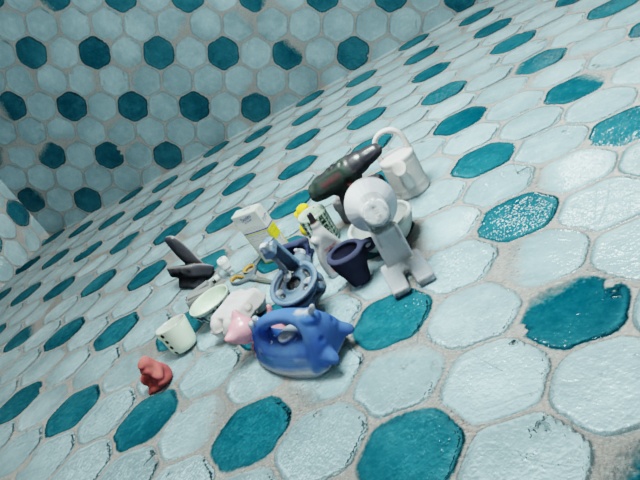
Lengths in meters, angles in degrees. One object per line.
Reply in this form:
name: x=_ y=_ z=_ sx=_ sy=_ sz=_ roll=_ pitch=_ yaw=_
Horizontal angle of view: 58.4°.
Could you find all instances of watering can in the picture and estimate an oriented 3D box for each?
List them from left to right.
watering can: x=0.210 y=-0.208 z=1.517 sx=0.101 sy=0.194 sz=0.172 roll=-35 pitch=25 yaw=-6

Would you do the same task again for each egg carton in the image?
egg carton: x=-0.200 y=0.182 z=1.416 sx=0.107 sy=0.069 sz=0.150 roll=-9 pitch=33 yaw=41

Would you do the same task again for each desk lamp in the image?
desk lamp: x=0.141 y=-0.021 z=1.224 sx=0.118 sy=0.214 sz=0.203 roll=-30 pitch=25 yaw=5

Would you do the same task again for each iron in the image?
iron: x=-0.068 y=0.192 z=1.157 sx=0.257 sy=0.142 sz=0.119 roll=-12 pitch=31 yaw=37

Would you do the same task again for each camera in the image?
camera: x=0.112 y=-0.136 z=1.610 sx=0.136 sy=0.101 sz=0.143 roll=-20 pitch=27 yaw=25

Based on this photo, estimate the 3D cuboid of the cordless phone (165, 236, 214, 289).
cordless phone: x=-0.431 y=0.058 z=1.777 sx=0.147 sy=0.185 sz=0.094 roll=-9 pitch=33 yaw=41

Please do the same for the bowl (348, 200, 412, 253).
bowl: x=0.155 y=-0.021 z=1.377 sx=0.167 sy=0.075 sz=0.167 roll=-26 pitch=25 yaw=13

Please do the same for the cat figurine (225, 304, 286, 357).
cat figurine: x=-0.148 y=0.195 z=1.272 sx=0.128 sy=0.118 sz=0.067 roll=-35 pitch=25 yaw=-7

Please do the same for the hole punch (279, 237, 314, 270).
hole punch: x=-0.082 y=0.033 z=1.532 sx=0.108 sy=0.091 sz=0.101 roll=-24 pitch=26 yaw=18

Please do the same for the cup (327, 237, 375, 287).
cup: x=0.086 y=0.051 z=1.298 sx=0.117 sy=0.095 sz=0.091 roll=-30 pitch=25 yaw=4

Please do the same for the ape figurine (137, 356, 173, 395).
ape figurine: x=-0.402 y=0.317 z=1.373 sx=0.077 sy=0.092 sz=0.076 roll=2 pitch=41 yaw=51

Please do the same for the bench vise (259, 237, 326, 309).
bench vise: x=-0.076 y=0.069 z=1.300 sx=0.121 sy=0.220 sz=0.207 roll=-32 pitch=25 yaw=1

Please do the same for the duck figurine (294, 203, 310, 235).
duck figurine: x=-0.032 y=-0.068 z=1.667 sx=0.104 sy=0.086 sz=0.078 roll=-5 pitch=36 yaw=45

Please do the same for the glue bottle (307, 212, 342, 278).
glue bottle: x=0.013 y=0.005 z=1.374 sx=0.078 sy=0.173 sz=0.037 roll=-39 pitch=26 yaw=-16

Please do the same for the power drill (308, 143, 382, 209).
power drill: x=0.095 y=-0.125 z=1.478 sx=0.229 sy=0.209 sz=0.075 roll=-20 pitch=27 yaw=24
